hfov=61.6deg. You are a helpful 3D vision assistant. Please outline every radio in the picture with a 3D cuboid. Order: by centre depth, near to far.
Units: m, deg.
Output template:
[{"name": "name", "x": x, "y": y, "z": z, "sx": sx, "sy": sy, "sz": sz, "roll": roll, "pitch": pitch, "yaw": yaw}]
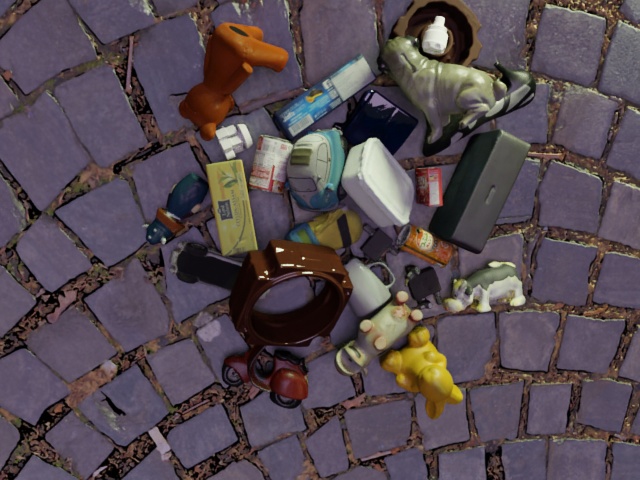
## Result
[{"name": "radio", "x": 0.305, "y": -0.096, "z": 1.051, "sx": 0.073, "sy": 0.131, "sz": 0.229, "roll": 25, "pitch": 94, "yaw": -12}]

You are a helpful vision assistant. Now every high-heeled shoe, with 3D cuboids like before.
[{"name": "high-heeled shoe", "x": 0.321, "y": -0.245, "z": 1.079, "sx": 0.145, "sy": 0.086, "sz": 0.248, "roll": 25, "pitch": 115, "yaw": -42}]

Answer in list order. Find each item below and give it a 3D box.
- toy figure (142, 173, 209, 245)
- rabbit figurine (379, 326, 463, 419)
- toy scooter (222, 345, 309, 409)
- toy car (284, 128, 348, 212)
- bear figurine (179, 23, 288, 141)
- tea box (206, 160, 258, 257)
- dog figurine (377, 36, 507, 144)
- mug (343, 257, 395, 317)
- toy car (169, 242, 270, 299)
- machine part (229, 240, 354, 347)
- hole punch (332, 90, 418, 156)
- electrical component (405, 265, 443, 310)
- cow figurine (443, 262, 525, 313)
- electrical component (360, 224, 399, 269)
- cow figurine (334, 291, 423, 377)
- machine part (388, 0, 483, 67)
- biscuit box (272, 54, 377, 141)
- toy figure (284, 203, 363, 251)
[{"name": "toy figure", "x": -0.269, "y": -0.053, "z": 1.008, "sx": 0.154, "sy": 0.064, "sz": 0.057, "roll": -51, "pitch": 139, "yaw": 6}, {"name": "rabbit figurine", "x": 0.211, "y": 0.277, "z": 1.072, "sx": 0.122, "sy": 0.173, "sz": 0.162, "roll": -30, "pitch": 97, "yaw": -7}, {"name": "toy scooter", "x": -0.095, "y": 0.248, "z": 1.072, "sx": 0.184, "sy": 0.075, "sz": 0.135, "roll": 23, "pitch": 93, "yaw": -7}, {"name": "toy car", "x": -0.010, "y": -0.135, "z": 0.992, "sx": 0.109, "sy": 0.103, "sz": 0.161, "roll": 7, "pitch": 88, "yaw": 27}, {"name": "bear figurine", "x": -0.165, "y": -0.282, "z": 0.974, "sx": 0.132, "sy": 0.120, "sz": 0.195, "roll": -10, "pitch": 135, "yaw": -47}, {"name": "tea box", "x": -0.164, "y": -0.062, "z": 1.003, "sx": 0.068, "sy": 0.098, "sz": 0.169, "roll": -11, "pitch": 98, "yaw": -8}, {"name": "dog figurine", "x": 0.210, "y": -0.291, "z": 0.942, "sx": 0.172, "sy": 0.121, "sz": 0.190, "roll": -27, "pitch": 108, "yaw": 27}, {"name": "mug", "x": 0.088, "y": 0.082, "z": 1.072, "sx": 0.109, "sy": 0.081, "sz": 0.107, "roll": -36, "pitch": 93, "yaw": 3}, {"name": "toy car", "x": -0.190, "y": 0.060, "z": 1.039, "sx": 0.202, "sy": 0.056, "sz": 0.073, "roll": 18, "pitch": 102, "yaw": -10}, {"name": "machine part", "x": -0.054, "y": 0.105, "z": 0.999, "sx": 0.201, "sy": 0.087, "sz": 0.201, "roll": 8, "pitch": 125, "yaw": -27}, {"name": "hole punch", "x": 0.112, "y": -0.216, "z": 1.029, "sx": 0.142, "sy": 0.092, "sz": 0.115, "roll": 30, "pitch": 97, "yaw": -15}, {"name": "electrical component", "x": 0.211, "y": 0.097, "z": 1.109, "sx": 0.078, "sy": 0.045, "sz": 0.102, "roll": -16, "pitch": 101, "yaw": -4}, {"name": "cow figurine", "x": 0.335, "y": 0.099, "z": 1.116, "sx": 0.167, "sy": 0.068, "sz": 0.098, "roll": -8, "pitch": 94, "yaw": -11}, {"name": "electrical component", "x": 0.114, "y": 0.012, "z": 1.093, "sx": 0.094, "sy": 0.021, "sz": 0.063, "roll": 41, "pitch": 91, "yaw": -12}, {"name": "cow figurine", "x": 0.108, "y": 0.198, "z": 1.078, "sx": 0.195, "sy": 0.127, "sz": 0.085, "roll": -37, "pitch": 71, "yaw": -18}, {"name": "machine part", "x": 0.221, "y": -0.381, "z": 1.035, "sx": 0.179, "sy": 0.056, "sz": 0.179, "roll": -1, "pitch": 97, "yaw": -8}, {"name": "biscuit box", "x": 0.006, "y": -0.267, "z": 1.016, "sx": 0.203, "sy": 0.063, "sz": 0.059, "roll": -35, "pitch": 102, "yaw": -2}, {"name": "toy figure", "x": -0.003, "y": -0.003, "z": 1.046, "sx": 0.180, "sy": 0.082, "sz": 0.089, "roll": -32, "pitch": 113, "yaw": -8}]
